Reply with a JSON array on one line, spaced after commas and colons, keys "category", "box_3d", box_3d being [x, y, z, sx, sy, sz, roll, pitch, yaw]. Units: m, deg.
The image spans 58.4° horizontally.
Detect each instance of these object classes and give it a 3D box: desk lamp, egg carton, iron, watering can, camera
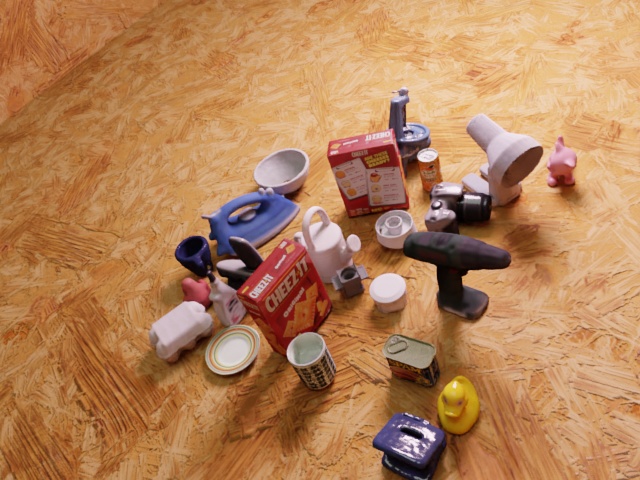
[{"category": "desk lamp", "box_3d": [0.412, -0.179, 1.331, 0.118, 0.214, 0.202, -32, 44, -9]}, {"category": "egg carton", "box_3d": [-0.328, 0.215, 1.355, 0.150, 0.070, 0.107, -37, 46, -15]}, {"category": "iron", "box_3d": [-0.185, -0.070, 1.519, 0.258, 0.142, 0.118, -31, 44, -8]}, {"category": "watering can", "box_3d": [0.013, 0.003, 1.330, 0.172, 0.194, 0.101, -7, 46, 16]}, {"category": "camera", "box_3d": [0.327, -0.074, 1.346, 0.136, 0.101, 0.143, 5, 50, 26]}]

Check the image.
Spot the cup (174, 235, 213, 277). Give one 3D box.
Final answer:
[{"category": "cup", "box_3d": [-0.311, 0.056, 1.482, 0.092, 0.095, 0.117, -32, 44, -10]}]

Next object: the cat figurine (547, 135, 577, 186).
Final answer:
[{"category": "cat figurine", "box_3d": [0.569, -0.192, 1.349, 0.067, 0.118, 0.128, -1, 48, 21]}]

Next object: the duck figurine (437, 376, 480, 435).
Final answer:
[{"category": "duck figurine", "box_3d": [0.248, 0.288, 1.039, 0.077, 0.086, 0.104, 4, 50, 25]}]

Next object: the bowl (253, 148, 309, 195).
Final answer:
[{"category": "bowl", "box_3d": [-0.101, -0.183, 1.643, 0.167, 0.075, 0.167, -11, 45, 12]}]

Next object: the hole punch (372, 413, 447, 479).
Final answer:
[{"category": "hole punch", "box_3d": [0.157, 0.355, 1.007, 0.108, 0.091, 0.101, 14, 55, 32]}]

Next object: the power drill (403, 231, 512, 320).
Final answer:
[{"category": "power drill", "box_3d": [0.280, 0.065, 1.152, 0.228, 0.209, 0.076, 19, 57, 35]}]

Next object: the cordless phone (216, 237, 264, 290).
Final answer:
[{"category": "cordless phone", "box_3d": [-0.192, 0.045, 1.380, 0.147, 0.185, 0.094, 7, 51, 28]}]

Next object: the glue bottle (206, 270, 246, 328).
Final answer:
[{"category": "glue bottle", "box_3d": [-0.223, 0.129, 1.320, 0.037, 0.173, 0.078, 10, 53, 30]}]

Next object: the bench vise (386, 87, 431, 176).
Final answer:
[{"category": "bench vise", "box_3d": [0.212, -0.271, 1.495, 0.121, 0.220, 0.208, 9, 52, 29]}]

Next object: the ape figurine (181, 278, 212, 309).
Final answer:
[{"category": "ape figurine", "box_3d": [-0.311, 0.127, 1.416, 0.078, 0.092, 0.075, -40, 46, -17]}]
